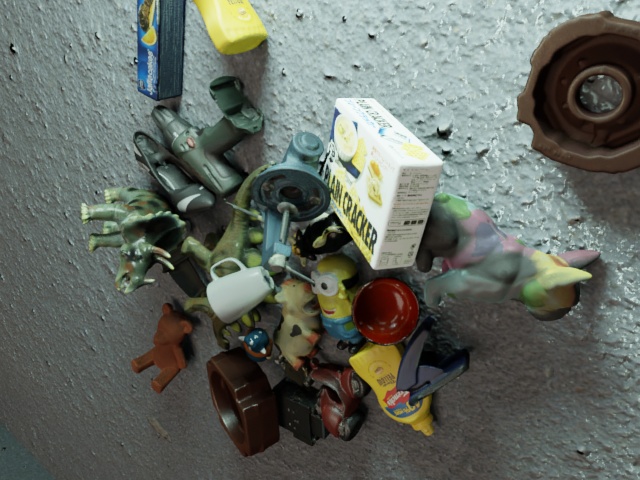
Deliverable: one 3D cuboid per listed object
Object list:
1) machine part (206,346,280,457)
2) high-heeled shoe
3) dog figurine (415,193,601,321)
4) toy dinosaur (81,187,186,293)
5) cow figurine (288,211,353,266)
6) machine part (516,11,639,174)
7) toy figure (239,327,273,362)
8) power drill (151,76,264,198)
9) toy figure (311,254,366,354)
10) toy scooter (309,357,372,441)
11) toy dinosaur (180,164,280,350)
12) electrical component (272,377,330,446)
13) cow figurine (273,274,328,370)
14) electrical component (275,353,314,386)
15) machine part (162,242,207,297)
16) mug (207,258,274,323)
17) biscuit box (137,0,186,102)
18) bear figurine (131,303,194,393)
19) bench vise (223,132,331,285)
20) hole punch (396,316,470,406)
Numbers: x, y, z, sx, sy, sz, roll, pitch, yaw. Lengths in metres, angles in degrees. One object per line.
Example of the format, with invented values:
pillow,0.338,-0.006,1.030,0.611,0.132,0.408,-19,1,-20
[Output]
machine part,-0.171,0.357,1.199,0.201,0.087,0.201,32,133,50
high-heeled shoe,-0.288,-0.140,1.057,0.249,0.086,0.145,19,138,47
dog figurine,0.248,0.018,0.720,0.219,0.108,0.191,-6,106,35
toy dinosaur,-0.364,-0.044,1.107,0.192,0.405,0.131,2,113,-8
cow figurine,-0.001,-0.001,0.908,0.167,0.098,0.068,-30,99,43
machine part,0.315,-0.163,0.602,0.180,0.056,0.179,18,124,30
toy figure,-0.122,0.201,1.043,0.064,0.058,0.154,6,158,-3
power drill,-0.206,-0.202,0.977,0.207,0.086,0.232,-38,89,40
toy figure,0.038,0.110,0.949,0.082,0.089,0.180,-6,118,28
toy scooter,0.029,0.302,1.059,0.135,0.075,0.183,27,124,26
toy dinosaur,-0.169,0.051,1.071,0.199,0.105,0.470,20,123,20
electrical component,-0.035,0.371,1.158,0.134,0.058,0.114,14,122,34
cow figurine,-0.040,0.148,1.030,0.127,0.085,0.194,38,136,15
electrical component,-0.051,0.265,1.122,0.102,0.045,0.078,38,129,17
machine part,-0.300,0.073,1.201,0.138,0.084,0.039,62,172,-13
mug,-0.144,0.081,0.976,0.107,0.081,0.109,-26,86,11
biscuit box,-0.289,-0.357,0.972,0.059,0.063,0.202,31,128,24
bear figurine,-0.385,0.263,1.332,0.120,0.132,0.195,36,136,18
bench vise,-0.060,-0.042,0.831,0.129,0.241,0.223,24,139,-22
hole punch,0.164,0.189,0.849,0.116,0.142,0.092,-42,85,12
